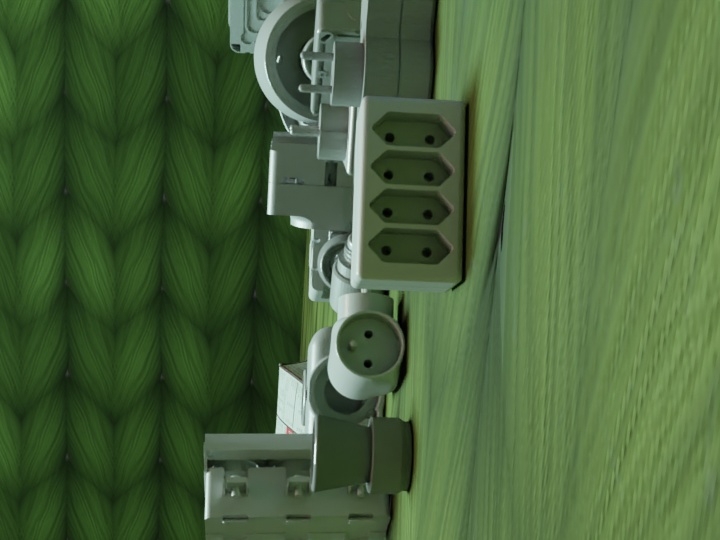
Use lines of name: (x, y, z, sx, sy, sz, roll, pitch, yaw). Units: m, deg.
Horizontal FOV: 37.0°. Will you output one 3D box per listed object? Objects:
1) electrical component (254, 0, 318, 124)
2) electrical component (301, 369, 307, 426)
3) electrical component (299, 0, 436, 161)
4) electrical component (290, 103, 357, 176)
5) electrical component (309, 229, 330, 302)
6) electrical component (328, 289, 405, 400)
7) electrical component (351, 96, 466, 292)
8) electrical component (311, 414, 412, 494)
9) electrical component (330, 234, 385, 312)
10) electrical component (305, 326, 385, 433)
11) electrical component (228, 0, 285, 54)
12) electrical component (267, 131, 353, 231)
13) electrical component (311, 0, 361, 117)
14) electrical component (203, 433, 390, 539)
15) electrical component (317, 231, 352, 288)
electrical component: (-0.029, -0.170, 0.867, 0.060, 0.108, 0.108, -130, 43, -75)
electrical component: (-0.018, 0.102, 0.850, 0.045, 0.055, 0.045, -177, 90, -85)
electrical component: (0.002, -0.112, 0.617, 0.052, 0.074, 0.138, 166, 106, -85)
electrical component: (-0.008, -0.091, 0.715, 0.065, 0.077, 0.047, -105, 18, -75)
electrical component: (-0.019, -0.018, 0.969, 0.055, 0.050, 0.089, 113, 159, -76)
electrical component: (0.003, 0.039, 0.699, 0.077, 0.043, 0.079, 108, 165, -72)
electrical component: (0.020, -0.031, 0.512, 0.075, 0.047, 0.083, 118, 154, -81)
electrical component: (0.000, 0.107, 0.625, 0.045, 0.055, 0.045, -177, 90, -86)
electrical component: (0.000, 0.000, 0.784, 0.040, 0.040, 0.078, -93, 8, -53)
electrical component: (-0.012, 0.091, 0.789, 0.059, 0.054, 0.095, 119, 154, -80)
electrical component: (-0.089, -0.272, 1.046, 0.113, 0.078, 0.057, 97, 171, -45)
electrical component: (-0.027, -0.073, 0.854, 0.150, 0.089, 0.061, -111, 25, -79)
electrical component: (-0.003, -0.154, 0.776, 0.096, 0.062, 0.061, 99, 173, -52)
electrical component: (-0.042, 0.146, 0.714, 0.078, 0.121, 0.063, 99, 170, -53)
electrical component: (-0.009, -0.008, 0.873, 0.055, 0.048, 0.066, -70, -16, -80)
